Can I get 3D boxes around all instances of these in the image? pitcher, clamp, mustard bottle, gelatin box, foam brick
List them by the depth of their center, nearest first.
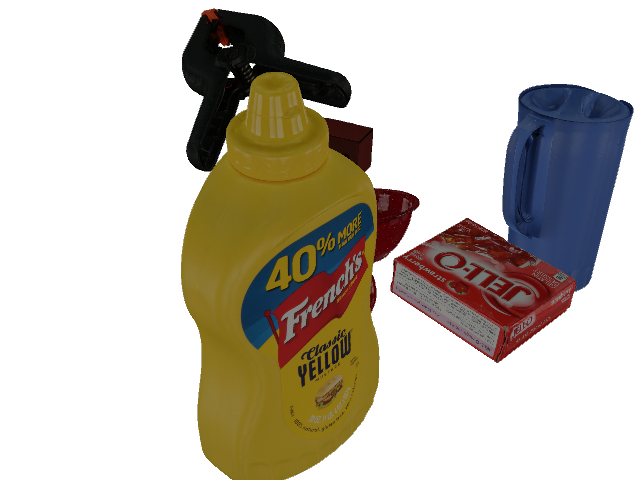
[{"bbox_3d":[-0.015,0.015,0.466,0.096,0.192,0.058,-31,46,-32],"label":"mustard bottle"},{"bbox_3d":[0.100,0.028,0.661,0.073,0.030,0.089,-28,47,-37],"label":"gelatin box"},{"bbox_3d":[-0.047,-0.123,0.775,0.120,0.171,0.039,-16,-45,0],"label":"clamp"},{"bbox_3d":[0.019,-0.112,1.298,0.078,0.053,0.051,14,31,20],"label":"foam brick"},{"bbox_3d":[0.286,-0.058,1.301,0.149,0.243,0.145,4,27,2],"label":"pitcher"}]

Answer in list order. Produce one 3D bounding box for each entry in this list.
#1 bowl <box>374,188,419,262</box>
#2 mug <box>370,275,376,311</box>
[{"bbox_3d":[0.022,-0.010,1.085,0.162,0.055,0.162,-5,15,1],"label":"bowl"},{"bbox_3d":[-0.010,0.038,0.890,0.117,0.081,0.093,10,25,15],"label":"mug"}]
